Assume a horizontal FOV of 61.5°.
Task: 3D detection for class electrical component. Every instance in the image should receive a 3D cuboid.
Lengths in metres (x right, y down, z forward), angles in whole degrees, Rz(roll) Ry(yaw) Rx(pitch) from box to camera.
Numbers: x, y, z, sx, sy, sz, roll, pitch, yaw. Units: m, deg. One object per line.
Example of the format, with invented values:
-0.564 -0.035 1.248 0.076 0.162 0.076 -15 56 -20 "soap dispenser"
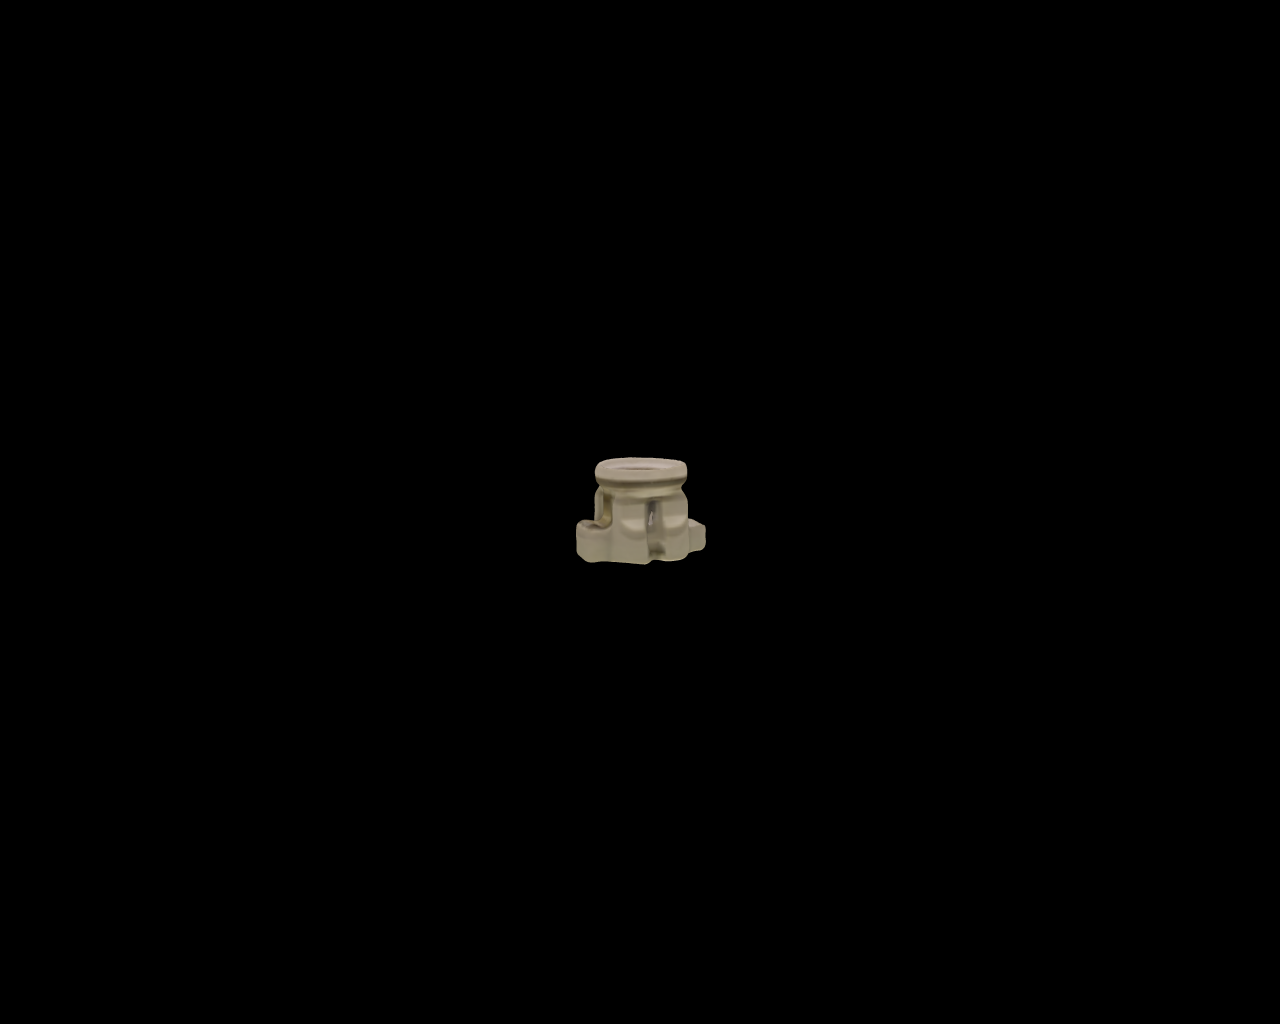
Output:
0.001 -0.003 0.650 0.078 0.057 0.058 -4 12 -20 "electrical component"
